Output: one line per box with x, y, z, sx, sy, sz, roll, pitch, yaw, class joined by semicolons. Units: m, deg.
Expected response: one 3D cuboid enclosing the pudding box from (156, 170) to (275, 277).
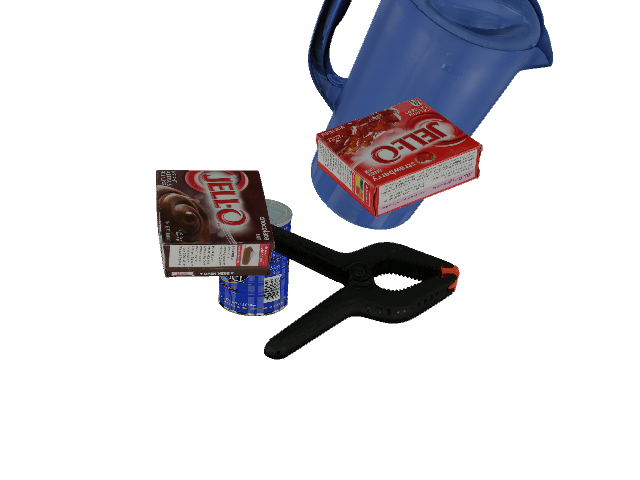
-0.089;-0.016;0.887;0.090;0.039;0.113;-1;38;-11;pudding box

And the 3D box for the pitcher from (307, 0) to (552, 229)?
0.071;-0.128;0.925;0.144;0.149;0.243;-9;-34;-33;pitcher

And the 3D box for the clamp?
0.033;0.051;1.055;0.210;0.164;0.036;3;-41;-3;clamp

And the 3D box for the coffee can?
-0.094;0.023;1.521;0.103;0.140;0.103;3;24;-1;coffee can

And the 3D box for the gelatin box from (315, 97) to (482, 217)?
0.053;-0.058;0.722;0.089;0.030;0.073;-22;43;-23;gelatin box
